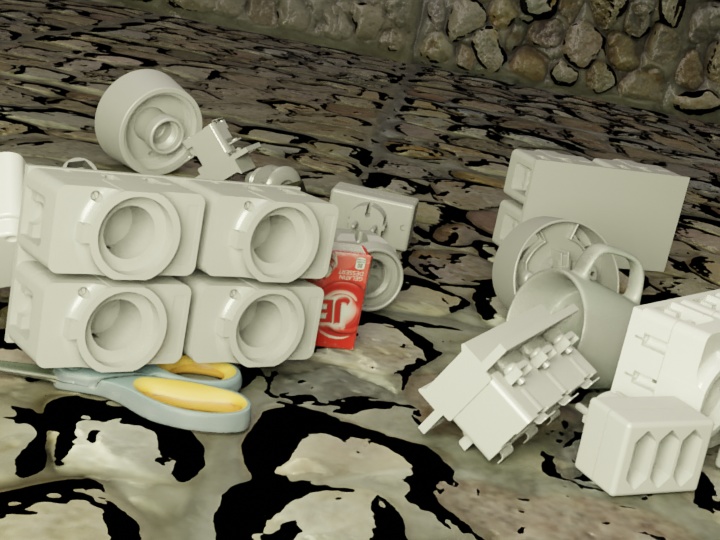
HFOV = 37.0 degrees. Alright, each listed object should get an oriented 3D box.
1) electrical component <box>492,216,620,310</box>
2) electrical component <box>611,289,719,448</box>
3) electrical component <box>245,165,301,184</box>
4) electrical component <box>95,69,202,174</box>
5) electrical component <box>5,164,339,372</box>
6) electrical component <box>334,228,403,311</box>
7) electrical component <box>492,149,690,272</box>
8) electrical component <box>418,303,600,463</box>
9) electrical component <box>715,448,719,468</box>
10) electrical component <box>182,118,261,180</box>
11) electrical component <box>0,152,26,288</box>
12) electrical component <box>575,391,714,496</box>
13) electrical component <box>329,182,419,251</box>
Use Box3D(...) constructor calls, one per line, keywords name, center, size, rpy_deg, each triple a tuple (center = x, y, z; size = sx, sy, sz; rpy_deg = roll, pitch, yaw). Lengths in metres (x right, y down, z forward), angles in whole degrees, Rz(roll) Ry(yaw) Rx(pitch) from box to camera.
Box3D(name="electrical component", center=(0.161, 0.006, 0.885), size=(0.099, 0.099, 0.064), rpy_deg=(4, 12, -23))
Box3D(name="electrical component", center=(0.241, 0.068, 0.735), size=(0.150, 0.089, 0.062), rpy_deg=(-7, 24, -45))
Box3D(name="electrical component", center=(-0.094, -0.088, 1.114), size=(0.048, 0.048, 0.062), rpy_deg=(-5, 17, -42))
Box3D(name="electrical component", center=(-0.219, -0.152, 1.144), size=(0.108, 0.108, 0.060), rpy_deg=(-4, 29, -41))
Box3D(name="electrical component", center=(-0.108, 0.001, 0.654), size=(0.186, 0.105, 0.060), rpy_deg=(1, 15, -37))
Box3D(name="electrical component", center=(0.000, 0.000, 0.865), size=(0.078, 0.058, 0.057), rpy_deg=(3, 16, -24))
Box3D(name="electrical component", center=(0.242, -0.064, 1.138), size=(0.186, 0.105, 0.060), rpy_deg=(4, 18, -21))
Box3D(name="electrical component", center=(0.098, 0.070, 0.675), size=(0.063, 0.078, 0.121), rpy_deg=(48, 29, 15))
Box3D(name="electrical component", center=(0.279, 0.094, 0.698), size=(0.047, 0.075, 0.083), rpy_deg=(24, 21, 37))
Box3D(name="electrical component", center=(-0.150, -0.121, 1.129), size=(0.081, 0.063, 0.042), rpy_deg=(-28, 6, 19))
Box3D(name="electrical component", center=(-0.259, -0.025, 0.684), size=(0.113, 0.057, 0.078), rpy_deg=(-9, -24, -2))
Box3D(name="electrical component", center=(0.163, 0.099, 0.662), size=(0.066, 0.047, 0.077), rpy_deg=(2, 17, -26))
Box3D(name="electrical component", center=(0.008, -0.048, 1.040), size=(0.083, 0.047, 0.075), rpy_deg=(13, 17, 6))
